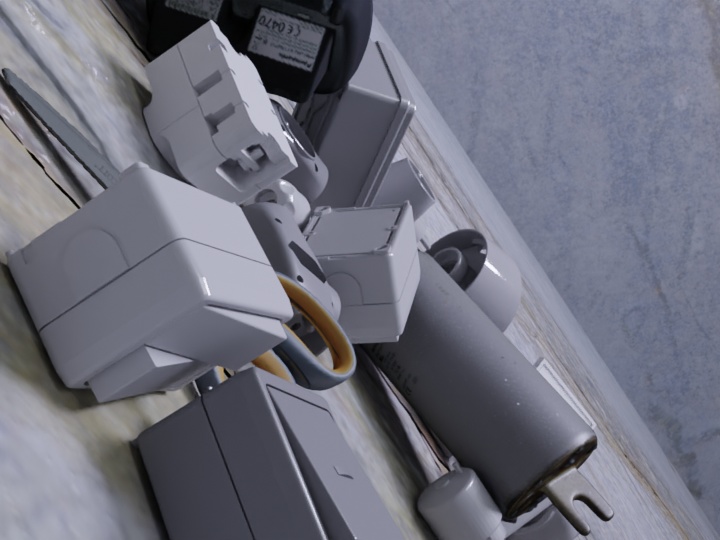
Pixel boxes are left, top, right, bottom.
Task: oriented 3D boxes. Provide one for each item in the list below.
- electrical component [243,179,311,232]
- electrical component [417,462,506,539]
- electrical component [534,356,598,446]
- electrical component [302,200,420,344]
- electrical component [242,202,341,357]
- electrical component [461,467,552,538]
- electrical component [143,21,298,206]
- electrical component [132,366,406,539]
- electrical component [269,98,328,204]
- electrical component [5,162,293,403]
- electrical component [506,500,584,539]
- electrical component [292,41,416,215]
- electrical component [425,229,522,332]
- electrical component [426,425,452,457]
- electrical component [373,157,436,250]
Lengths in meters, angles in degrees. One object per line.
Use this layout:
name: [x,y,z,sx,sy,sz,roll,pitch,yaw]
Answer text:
electrical component: [-0.046,-0.034,0.670,0.035,0.035,0.061,63,10,23]
electrical component: [0.067,0.154,0.637,0.078,0.040,0.040,56,12,-9]
electrical component: [0.158,0.136,0.980,0.063,0.078,0.121,27,-15,48]
electrical component: [0.000,0.000,0.644,0.096,0.062,0.061,-66,150,-63]
electrical component: [-0.036,0.015,0.566,0.079,0.043,0.077,43,19,-50]
electrical component: [0.096,0.145,0.738,0.047,0.066,0.077,58,-17,1]
electrical component: [-0.082,-0.084,0.600,0.050,0.056,0.089,42,20,-53]
electrical component: [-0.031,0.078,0.382,0.062,0.061,0.096,37,24,-60]
electrical component: [-0.063,-0.090,0.721,0.077,0.044,0.079,48,15,-40]
electrical component: [-0.069,0.010,0.396,0.061,0.062,0.096,61,12,15]
electrical component: [0.121,0.164,0.800,0.095,0.054,0.059,61,12,15]
electrical component: [-0.012,-0.106,0.796,0.056,0.108,0.108,14,30,-20]
electrical component: [0.092,0.015,0.962,0.064,0.099,0.099,43,18,-31]
electrical component: [0.076,0.084,0.810,0.078,0.057,0.113,58,12,-2]
electrical component: [0.029,-0.041,0.888,0.079,0.077,0.044,52,13,-26]
